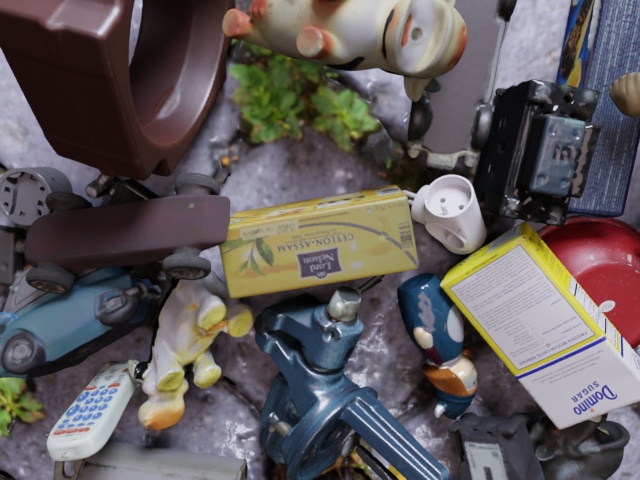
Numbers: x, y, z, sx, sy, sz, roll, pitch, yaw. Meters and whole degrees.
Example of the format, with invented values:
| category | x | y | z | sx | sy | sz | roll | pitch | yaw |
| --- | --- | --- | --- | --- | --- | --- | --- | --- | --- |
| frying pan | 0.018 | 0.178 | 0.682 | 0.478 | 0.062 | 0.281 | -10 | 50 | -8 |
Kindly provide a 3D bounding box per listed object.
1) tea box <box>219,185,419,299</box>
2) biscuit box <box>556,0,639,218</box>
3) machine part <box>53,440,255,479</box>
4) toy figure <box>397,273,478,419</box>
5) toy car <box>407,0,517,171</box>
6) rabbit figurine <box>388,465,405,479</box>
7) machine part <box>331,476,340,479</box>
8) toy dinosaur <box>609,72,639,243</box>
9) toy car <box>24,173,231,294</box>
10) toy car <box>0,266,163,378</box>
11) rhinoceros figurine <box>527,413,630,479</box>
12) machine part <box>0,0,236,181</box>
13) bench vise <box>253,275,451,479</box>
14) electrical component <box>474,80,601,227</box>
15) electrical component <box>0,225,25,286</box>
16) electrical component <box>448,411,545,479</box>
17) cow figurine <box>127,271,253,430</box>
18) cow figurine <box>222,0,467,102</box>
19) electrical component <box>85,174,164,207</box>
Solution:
| category | x | y | z | sx | sy | sz | roll | pitch | yaw |
| --- | --- | --- | --- | --- | --- | --- | --- | --- | --- |
| tea box | -0.001 | -0.002 | 0.504 | 0.170 | 0.098 | 0.068 | -10 | 101 | 6 |
| biscuit box | 0.250 | -0.122 | 0.486 | 0.063 | 0.059 | 0.202 | 6 | 102 | 0 |
| machine part | -0.168 | 0.266 | 0.580 | 0.243 | 0.079 | 0.079 | 7 | 103 | 0 |
| toy figure | 0.122 | 0.111 | 0.538 | 0.064 | 0.058 | 0.154 | -27 | 101 | -26 |
| toy car | 0.127 | -0.163 | 0.484 | 0.074 | 0.056 | 0.201 | 10 | 106 | 6 |
| rabbit figurine | 0.119 | 0.330 | 0.534 | 0.162 | 0.173 | 0.122 | 32 | 98 | 0 |
| machine part | -0.030 | 0.305 | 0.589 | 0.139 | 0.084 | 0.039 | -26 | 78 | -1 |
| toy dinosaur | 0.381 | -0.051 | 0.454 | 0.198 | 0.105 | 0.470 | -31 | 113 | -11 |
| toy car | -0.168 | -0.003 | 0.471 | 0.202 | 0.053 | 0.089 | -6 | 63 | 15 |
| toy car | -0.247 | 0.064 | 0.529 | 0.162 | 0.109 | 0.103 | -31 | 82 | 0 |
| rhinoceros figurine | 0.257 | 0.234 | 0.563 | 0.112 | 0.073 | 0.190 | 23 | 104 | 8 |
| machine part | -0.138 | -0.165 | 0.406 | 0.087 | 0.200 | 0.201 | 15 | 58 | 4 |
| bench vise | 0.033 | 0.164 | 0.505 | 0.241 | 0.129 | 0.223 | 38 | 112 | 29 |
| electrical component | 0.182 | -0.075 | 0.462 | 0.058 | 0.134 | 0.114 | 8 | 101 | 0 |
| electrical component | -0.334 | 0.017 | 0.560 | 0.094 | 0.021 | 0.063 | 11 | 104 | -2 |
| electrical component | 0.180 | 0.234 | 0.532 | 0.075 | 0.048 | 0.119 | -20 | 84 | 41 |
| cow figurine | -0.145 | 0.106 | 0.543 | 0.068 | 0.098 | 0.167 | 19 | 109 | -47 |
| cow figurine | 0.029 | -0.170 | 0.436 | 0.195 | 0.127 | 0.085 | 27 | 111 | 36 |
| electrical component | -0.188 | -0.028 | 0.532 | 0.102 | 0.045 | 0.078 | 41 | 99 | -6 |
